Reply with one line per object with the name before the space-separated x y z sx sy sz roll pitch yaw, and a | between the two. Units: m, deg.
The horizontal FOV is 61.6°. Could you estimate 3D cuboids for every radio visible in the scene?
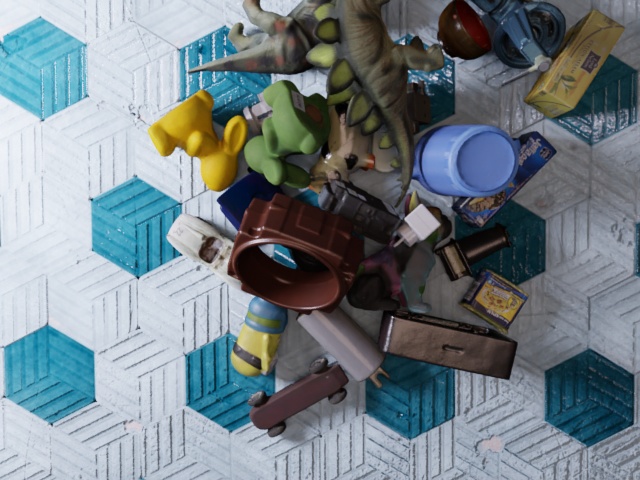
radio | 0.223 0.183 0.977 0.230 0.131 0.073 13 92 -1

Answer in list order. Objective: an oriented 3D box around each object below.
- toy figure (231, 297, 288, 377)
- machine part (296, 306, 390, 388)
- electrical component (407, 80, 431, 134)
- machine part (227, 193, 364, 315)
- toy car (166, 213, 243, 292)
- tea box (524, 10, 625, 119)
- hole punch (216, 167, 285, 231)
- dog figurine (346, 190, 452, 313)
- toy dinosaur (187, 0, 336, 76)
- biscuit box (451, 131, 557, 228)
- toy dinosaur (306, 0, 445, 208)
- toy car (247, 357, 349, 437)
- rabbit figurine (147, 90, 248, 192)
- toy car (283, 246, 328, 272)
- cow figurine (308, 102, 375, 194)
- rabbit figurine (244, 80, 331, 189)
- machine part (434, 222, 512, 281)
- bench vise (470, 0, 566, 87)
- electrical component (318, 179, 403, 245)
toy figure | -0.109 0.166 1.001 0.089 0.082 0.180 15 99 18
machine part | 0.040 0.179 1.003 0.079 0.079 0.243 -44 91 1
electrical component | 0.169 -0.245 0.997 0.045 0.078 0.102 -2 98 38
machine part | -0.043 0.032 0.885 0.201 0.201 0.087 21 53 -5
toy car | -0.190 0.025 1.006 0.202 0.056 0.073 33 91 -1
tea box | 0.459 -0.315 0.978 0.068 0.098 0.169 31 93 -1
hole punch | -0.118 -0.062 0.990 0.116 0.092 0.142 -41 88 -3
dog figurine | 0.143 0.019 0.987 0.192 0.108 0.219 3 88 2
toy dinosaur | -0.033 -0.380 0.969 0.405 0.131 0.192 -44 91 7
biscuit box | 0.342 -0.112 1.002 0.059 0.063 0.202 44 91 -3
toy dinosaur | 0.094 -0.287 0.894 0.199 0.105 0.470 -27 105 -1
toy car | -0.041 0.295 1.018 0.202 0.053 0.089 -31 96 5
rabbit figurine | -0.207 -0.175 0.987 0.162 0.122 0.173 -34 106 -8
toy car | -0.002 -0.003 0.978 0.109 0.161 0.103 2 52 22
cow figurine | 0.035 -0.159 0.988 0.127 0.085 0.194 5 94 -6
rabbit figurine | -0.060 -0.164 0.942 0.170 0.121 0.159 -33 67 38
machine part | 0.295 0.019 1.020 0.139 0.039 0.084 -29 84 3
bench vise | 0.339 -0.368 0.918 0.129 0.241 0.223 -32 126 30
electrical component | 0.063 -0.052 0.920 0.134 0.115 0.058 25 104 -9
